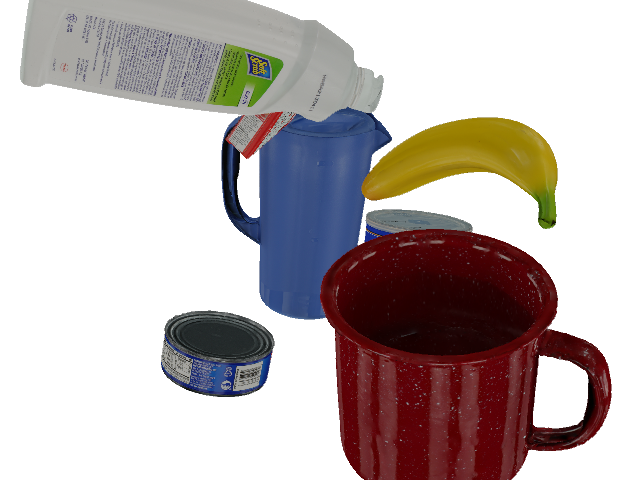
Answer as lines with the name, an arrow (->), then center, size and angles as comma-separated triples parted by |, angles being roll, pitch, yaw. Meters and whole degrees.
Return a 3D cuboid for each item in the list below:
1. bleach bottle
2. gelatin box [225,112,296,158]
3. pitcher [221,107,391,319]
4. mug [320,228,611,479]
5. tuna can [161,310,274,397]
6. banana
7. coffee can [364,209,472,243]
bleach bottle -> -0.080, -0.130, 0.764 | 0.250, 0.068, 0.103 | 13, -39, -12
gelatin box -> -0.039, -0.123, 0.957 | 0.073, 0.030, 0.089 | -48, 0, 44
pitcher -> -0.022, -0.037, 1.229 | 0.144, 0.243, 0.149 | -20, 35, -41
mug -> 0.059, 0.055, 0.437 | 0.117, 0.081, 0.093 | 8, 33, 17
tuna can -> -0.080, 0.088, 0.830 | 0.086, 0.034, 0.086 | 9, 19, -4
banana -> 0.097, -0.054, 0.737 | 0.037, 0.069, 0.198 | 39, -14, -30
coffee can -> 0.088, 0.048, 1.038 | 0.103, 0.140, 0.103 | 5, 12, -1
